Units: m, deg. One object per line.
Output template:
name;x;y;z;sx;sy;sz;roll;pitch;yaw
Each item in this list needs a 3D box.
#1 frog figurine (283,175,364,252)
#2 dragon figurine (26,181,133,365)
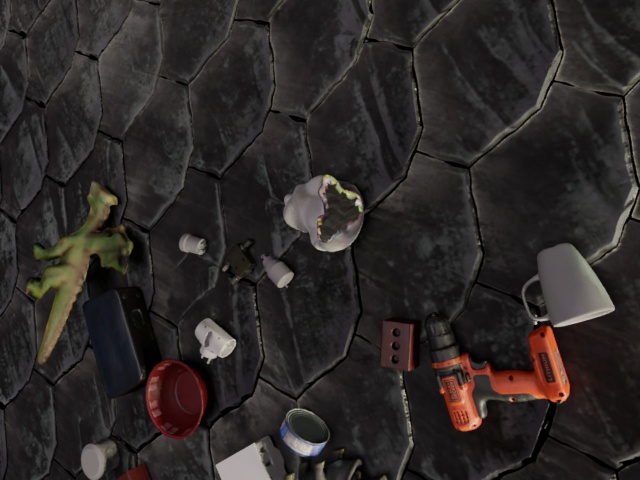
frog figurine;0.003;-0.047;0.931;0.159;0.123;0.137;-10;92;65
dragon figurine;-0.535;0.059;1.179;0.241;0.121;0.418;-19;64;22
